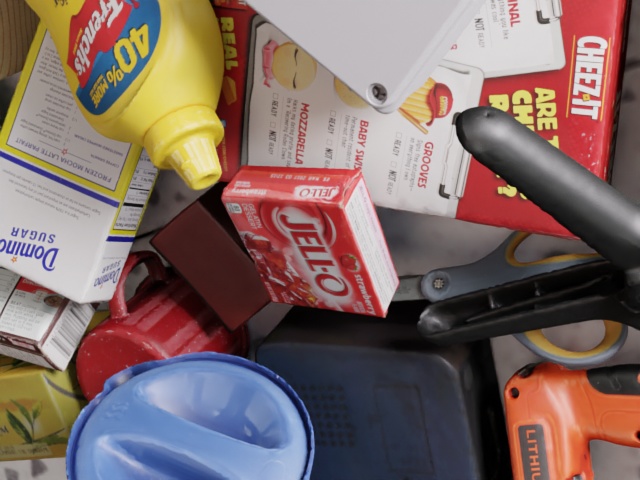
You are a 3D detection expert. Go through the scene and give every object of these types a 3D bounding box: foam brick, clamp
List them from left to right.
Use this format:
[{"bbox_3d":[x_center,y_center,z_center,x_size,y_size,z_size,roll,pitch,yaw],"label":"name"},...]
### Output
[{"bbox_3d":[-0.054,0.007,0.664,0.078,0.052,0.051,48,124,-2],"label":"foam brick"},{"bbox_3d":[0.148,0.018,0.510,0.210,0.036,0.165,14,143,0],"label":"clamp"}]

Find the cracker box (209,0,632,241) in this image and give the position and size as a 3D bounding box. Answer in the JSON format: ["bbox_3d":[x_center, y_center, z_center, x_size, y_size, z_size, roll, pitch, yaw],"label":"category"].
[{"bbox_3d":[0.047,-0.101,0.554,0.214,0.072,0.164,10,117,21],"label":"cracker box"}]

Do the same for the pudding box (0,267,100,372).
[{"bbox_3d":[-0.187,0.021,0.702,0.090,0.113,0.039,12,149,22],"label":"pudding box"}]

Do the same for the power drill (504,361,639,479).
[{"bbox_3d":[0.198,0.125,0.562,0.188,0.057,0.184,-10,81,29],"label":"power drill"}]

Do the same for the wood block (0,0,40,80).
[{"bbox_3d":[-0.283,-0.157,0.678,0.206,0.090,0.090,9,116,23],"label":"wood block"}]

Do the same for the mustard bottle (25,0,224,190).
[{"bbox_3d":[-0.101,-0.110,0.563,0.096,0.058,0.192,-40,71,33],"label":"mustard bottle"}]

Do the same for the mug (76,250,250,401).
[{"bbox_3d":[-0.108,0.064,0.698,0.093,0.081,0.117,-3,111,27],"label":"mug"}]

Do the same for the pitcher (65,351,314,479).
[{"bbox_3d":[-0.064,0.200,0.640,0.145,0.149,0.243,4,132,5],"label":"pitcher"}]

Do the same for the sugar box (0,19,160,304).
[{"bbox_3d":[-0.142,-0.059,0.643,0.093,0.048,0.176,24,99,16],"label":"sugar box"}]

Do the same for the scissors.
[{"bbox_3d":[0.079,0.041,0.588,0.202,0.016,0.096,-20,67,14],"label":"scissors"}]

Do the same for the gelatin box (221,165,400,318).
[{"bbox_3d":[-0.004,0.001,0.577,0.073,0.030,0.089,6,139,28],"label":"gelatin box"}]
